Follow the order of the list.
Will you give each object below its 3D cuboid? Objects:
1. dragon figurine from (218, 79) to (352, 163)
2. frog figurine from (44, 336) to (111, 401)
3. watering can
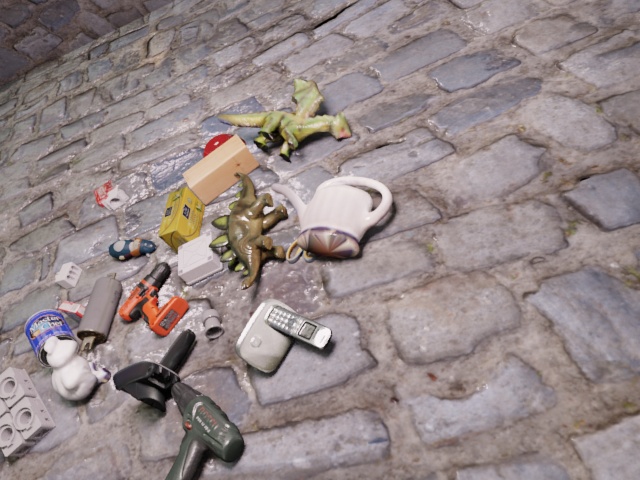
[{"bbox_3d":[-0.095,-0.376,1.530,0.413,0.245,0.120,29,-15,21],"label":"dragon figurine"},{"bbox_3d":[-0.614,0.314,1.251,0.139,0.124,0.156,30,-17,43],"label":"frog figurine"},{"bbox_3d":[0.004,-0.063,1.252,0.347,0.229,0.102,1,-37,27],"label":"watering can"}]
